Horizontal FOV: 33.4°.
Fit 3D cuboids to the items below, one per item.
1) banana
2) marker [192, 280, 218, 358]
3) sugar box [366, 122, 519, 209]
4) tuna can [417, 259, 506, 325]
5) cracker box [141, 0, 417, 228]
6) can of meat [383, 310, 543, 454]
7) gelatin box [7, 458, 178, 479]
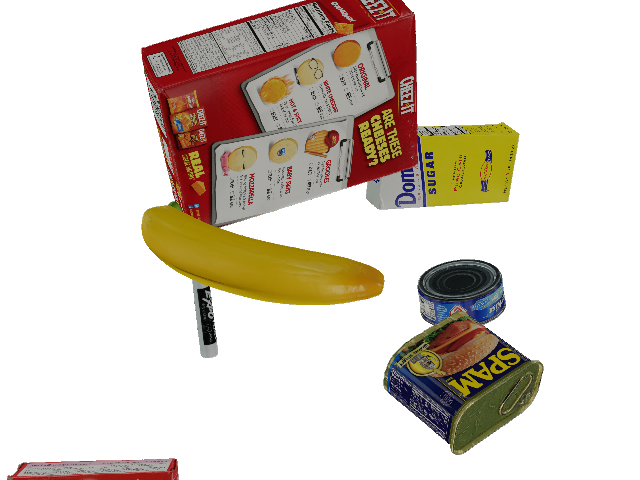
[{"bbox_3d":[-0.054,0.007,0.692,0.198,0.037,0.069,21,38,35],"label":"banana"},{"bbox_3d":[-0.122,0.064,1.112,0.020,0.121,0.020,-4,20,1],"label":"marker"},{"bbox_3d":[0.146,-0.089,1.278,0.176,0.093,0.048,-6,26,-21],"label":"sugar box"},{"bbox_3d":[0.140,0.052,1.064,0.086,0.034,0.086,-9,25,4],"label":"tuna can"},{"bbox_3d":[-0.029,-0.110,0.891,0.213,0.164,0.072,-19,48,-11],"label":"cracker box"},{"bbox_3d":[0.114,0.111,0.864,0.101,0.057,0.084,-26,46,-31],"label":"can of meat"},{"bbox_3d":[-0.120,0.157,0.574,0.089,0.073,0.030,-2,4,-1],"label":"gelatin box"}]
